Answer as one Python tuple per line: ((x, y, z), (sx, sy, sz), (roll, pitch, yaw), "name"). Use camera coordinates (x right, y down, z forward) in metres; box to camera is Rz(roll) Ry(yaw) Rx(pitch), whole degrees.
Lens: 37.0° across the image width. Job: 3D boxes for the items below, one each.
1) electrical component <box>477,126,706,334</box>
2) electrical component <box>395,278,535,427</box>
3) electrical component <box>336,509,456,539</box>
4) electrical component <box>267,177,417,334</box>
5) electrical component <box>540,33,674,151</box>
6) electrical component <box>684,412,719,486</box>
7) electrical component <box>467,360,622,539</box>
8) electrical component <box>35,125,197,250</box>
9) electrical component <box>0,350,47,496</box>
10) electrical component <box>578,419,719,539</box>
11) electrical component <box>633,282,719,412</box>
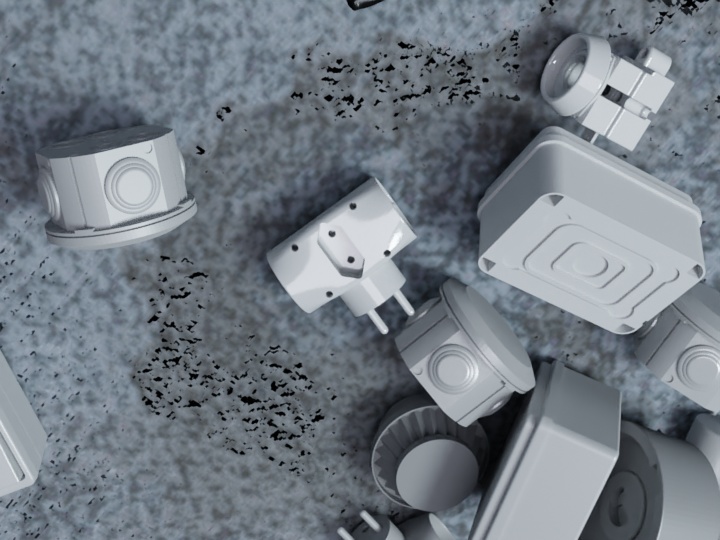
((0.131, -0.022, 0.617), (0.113, 0.057, 0.078), (24, 136, -17), "electrical component")
((0.063, 0.049, 0.638), (0.051, 0.080, 0.080), (-39, 112, 13), "electrical component")
((0.017, 0.188, 0.705), (0.077, 0.044, 0.079), (-38, 112, 7), "electrical component")
((0.000, 0.000, 0.622), (0.077, 0.043, 0.079), (-35, 98, 6), "electrical component")
((0.136, -0.102, 0.606), (0.055, 0.048, 0.066), (22, 107, -24), "electrical component")
((0.231, 0.132, 0.718), (0.040, 0.040, 0.078), (14, 109, -14), "electrical component")
((0.113, 0.125, 0.656), (0.056, 0.109, 0.108), (23, 108, 8), "electrical component")
((-0.130, -0.044, 0.570), (0.080, 0.080, 0.051), (-11, 108, -4), "electrical component")
((-0.230, 0.085, 0.616), (0.062, 0.061, 0.096), (-21, 113, 0), "electrical component")
((0.183, 0.154, 0.686), (0.060, 0.108, 0.108), (14, 109, -20), "electrical component")
((0.210, 0.044, 0.659), (0.080, 0.080, 0.051), (25, 112, -17), "electrical component")
